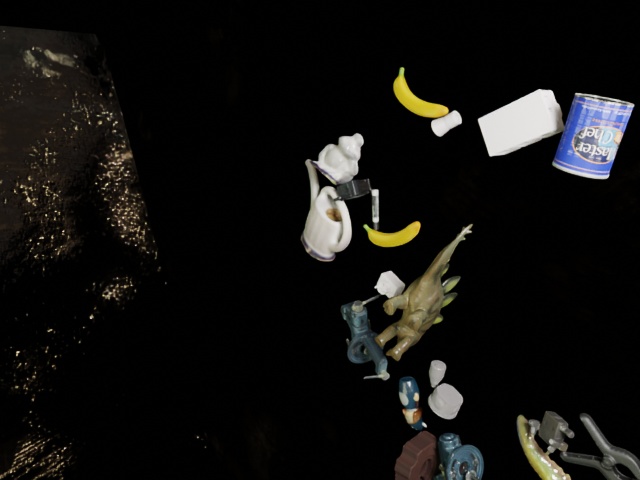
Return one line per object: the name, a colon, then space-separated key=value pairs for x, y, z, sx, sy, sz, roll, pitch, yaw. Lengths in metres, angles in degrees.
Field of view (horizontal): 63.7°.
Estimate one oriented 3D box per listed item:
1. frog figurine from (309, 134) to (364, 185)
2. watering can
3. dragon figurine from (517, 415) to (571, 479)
frog figurine: x=0.068 y=-0.247 z=1.530 sx=0.159 sy=0.121 sz=0.140 roll=-48 pitch=45 yaw=3
watering can: x=0.005 y=-0.082 z=1.626 sx=0.355 sy=0.104 sz=0.219 roll=61 pitch=140 yaw=41
dragon figurine: x=0.573 y=0.587 z=1.099 sx=0.241 sy=0.121 sz=0.416 roll=-17 pitch=70 yaw=32
